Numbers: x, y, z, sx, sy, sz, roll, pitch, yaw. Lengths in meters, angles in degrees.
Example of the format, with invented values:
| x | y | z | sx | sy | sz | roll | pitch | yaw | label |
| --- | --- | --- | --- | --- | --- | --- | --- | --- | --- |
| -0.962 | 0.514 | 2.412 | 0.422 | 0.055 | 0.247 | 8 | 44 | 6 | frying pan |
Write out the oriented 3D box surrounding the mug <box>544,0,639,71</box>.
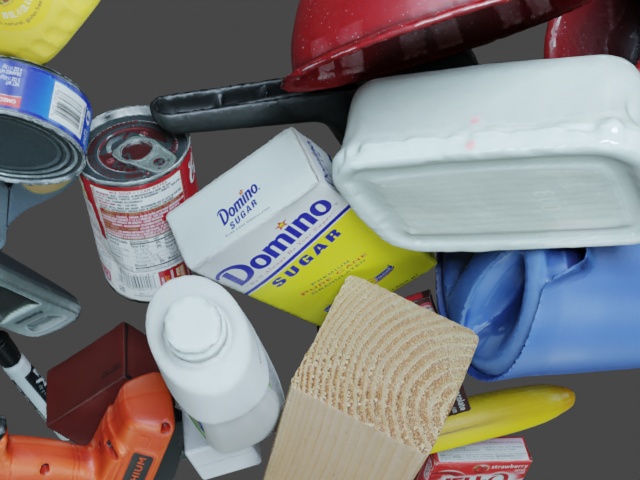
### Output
| x | y | z | sx | sy | sz | roll | pitch | yaw | label |
| --- | --- | --- | --- | --- | --- | --- | --- | --- | --- |
| 0.181 | -0.099 | 0.596 | 0.081 | 0.093 | 0.117 | 9 | 115 | -26 | mug |

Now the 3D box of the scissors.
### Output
| x | y | z | sx | sy | sz | roll | pitch | yaw | label |
| --- | --- | --- | --- | --- | --- | --- | --- | --- | --- |
| -0.186 | -0.010 | 0.665 | 0.096 | 0.016 | 0.202 | -5 | 135 | -7 | scissors |

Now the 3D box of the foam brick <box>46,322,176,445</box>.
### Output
| x | y | z | sx | sy | sz | roll | pitch | yaw | label |
| --- | --- | --- | --- | --- | --- | --- | --- | --- | --- |
| -0.149 | 0.106 | 0.759 | 0.078 | 0.053 | 0.051 | -32 | 131 | 19 | foam brick |

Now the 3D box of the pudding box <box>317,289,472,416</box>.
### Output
| x | y | z | sx | sy | sz | roll | pitch | yaw | label |
| --- | --- | --- | --- | --- | --- | --- | --- | --- | --- |
| 0.056 | 0.096 | 0.799 | 0.090 | 0.039 | 0.113 | -18 | 134 | 7 | pudding box |

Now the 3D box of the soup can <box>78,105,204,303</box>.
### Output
| x | y | z | sx | sy | sz | roll | pitch | yaw | label |
| --- | --- | --- | --- | --- | --- | --- | --- | --- | --- |
| -0.104 | -0.019 | 0.635 | 0.068 | 0.068 | 0.102 | -8 | 135 | -4 | soup can |

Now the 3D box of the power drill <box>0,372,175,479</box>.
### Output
| x | y | z | sx | sy | sz | roll | pitch | yaw | label |
| --- | --- | --- | --- | --- | --- | --- | --- | --- | --- |
| -0.192 | 0.118 | 0.671 | 0.187 | 0.057 | 0.185 | 7 | 129 | -25 | power drill |

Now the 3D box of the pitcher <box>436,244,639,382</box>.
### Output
| x | y | z | sx | sy | sz | roll | pitch | yaw | label |
| --- | --- | --- | --- | --- | --- | --- | --- | --- | --- |
| 0.203 | 0.025 | 0.706 | 0.242 | 0.149 | 0.145 | 2 | 121 | -20 | pitcher |

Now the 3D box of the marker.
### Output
| x | y | z | sx | sy | sz | roll | pitch | yaw | label |
| --- | --- | --- | --- | --- | --- | --- | --- | --- | --- |
| -0.207 | 0.105 | 0.771 | 0.020 | 0.020 | 0.121 | -17 | 134 | 6 | marker |

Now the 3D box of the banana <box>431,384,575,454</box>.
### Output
| x | y | z | sx | sy | sz | roll | pitch | yaw | label |
| --- | --- | --- | --- | --- | --- | --- | --- | --- | --- |
| 0.109 | 0.146 | 0.859 | 0.198 | 0.037 | 0.069 | -15 | 175 | 7 | banana |

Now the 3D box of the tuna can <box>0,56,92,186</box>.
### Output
| x | y | z | sx | sy | sz | roll | pitch | yaw | label |
| --- | --- | --- | --- | --- | --- | --- | --- | --- | --- |
| -0.164 | -0.062 | 0.560 | 0.086 | 0.033 | 0.086 | 4 | 158 | 2 | tuna can |

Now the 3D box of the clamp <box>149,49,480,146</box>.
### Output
| x | y | z | sx | sy | sz | roll | pitch | yaw | label |
| --- | --- | --- | --- | --- | --- | --- | --- | --- | --- |
| 0.019 | -0.087 | 0.611 | 0.209 | 0.036 | 0.165 | 32 | 113 | -36 | clamp |

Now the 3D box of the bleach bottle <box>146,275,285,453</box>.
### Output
| x | y | z | sx | sy | sz | roll | pitch | yaw | label |
| --- | --- | --- | --- | --- | --- | --- | --- | --- | --- |
| -0.065 | 0.066 | 0.626 | 0.068 | 0.102 | 0.251 | -28 | 166 | -8 | bleach bottle |

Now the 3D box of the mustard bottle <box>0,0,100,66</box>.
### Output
| x | y | z | sx | sy | sz | roll | pitch | yaw | label |
| --- | --- | --- | --- | --- | --- | --- | --- | --- | --- |
| -0.192 | -0.158 | 0.490 | 0.191 | 0.058 | 0.096 | 27 | 131 | -31 | mustard bottle |

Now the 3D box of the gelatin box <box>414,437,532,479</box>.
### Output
| x | y | z | sx | sy | sz | roll | pitch | yaw | label |
| --- | --- | --- | --- | --- | --- | --- | --- | --- | --- |
| 0.129 | 0.203 | 0.924 | 0.089 | 0.030 | 0.073 | 1 | 133 | -12 | gelatin box |

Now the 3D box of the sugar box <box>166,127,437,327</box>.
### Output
| x | y | z | sx | sy | sz | roll | pitch | yaw | label |
| --- | --- | --- | --- | --- | --- | --- | --- | --- | --- |
| -0.004 | 0.001 | 0.649 | 0.093 | 0.048 | 0.176 | -34 | 154 | 16 | sugar box |

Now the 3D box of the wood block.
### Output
| x | y | z | sx | sy | sz | roll | pitch | yaw | label |
| --- | --- | --- | --- | --- | --- | --- | --- | --- | --- |
| 0.025 | 0.125 | 0.708 | 0.091 | 0.090 | 0.206 | 25 | 147 | 7 | wood block |

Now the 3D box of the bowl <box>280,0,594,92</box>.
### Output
| x | y | z | sx | sy | sz | roll | pitch | yaw | label |
| --- | --- | --- | --- | --- | --- | --- | --- | --- | --- |
| 0.051 | -0.119 | 0.504 | 0.162 | 0.162 | 0.055 | -17 | 92 | 5 | bowl |
